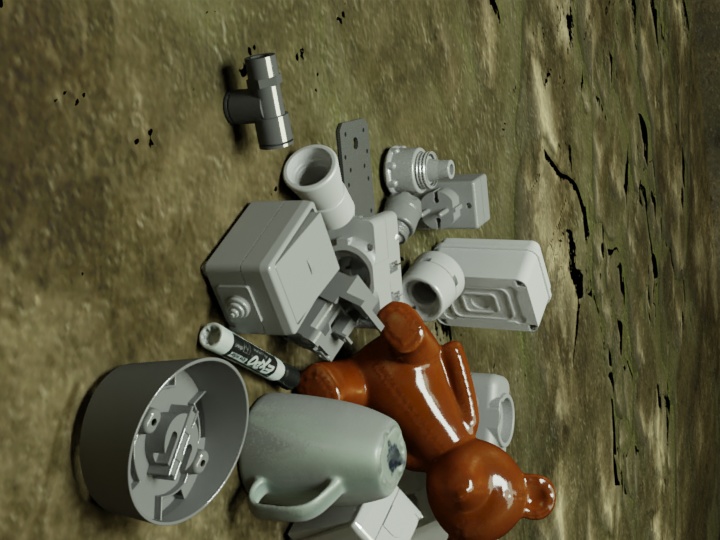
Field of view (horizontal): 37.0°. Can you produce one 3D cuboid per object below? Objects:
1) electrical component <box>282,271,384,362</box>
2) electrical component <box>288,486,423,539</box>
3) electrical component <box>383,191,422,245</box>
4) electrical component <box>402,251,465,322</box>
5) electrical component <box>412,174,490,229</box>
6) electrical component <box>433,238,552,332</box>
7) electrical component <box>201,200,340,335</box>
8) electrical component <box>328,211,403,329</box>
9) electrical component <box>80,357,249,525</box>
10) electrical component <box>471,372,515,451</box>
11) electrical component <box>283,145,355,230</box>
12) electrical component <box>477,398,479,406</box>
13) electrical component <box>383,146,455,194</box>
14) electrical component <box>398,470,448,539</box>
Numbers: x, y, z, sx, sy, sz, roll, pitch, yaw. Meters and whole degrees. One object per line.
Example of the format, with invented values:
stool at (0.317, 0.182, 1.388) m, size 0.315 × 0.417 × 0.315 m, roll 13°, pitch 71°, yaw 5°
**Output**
electrical component at (-0.028, 0.031, 0.812) m, size 0.063 × 0.081 × 0.042 m, roll -55°, pitch 143°, yaw -15°
electrical component at (-0.011, 0.202, 0.837) m, size 0.061 × 0.096 × 0.061 m, roll 50°, pitch 40°, yaw -14°
electrical component at (0.033, -0.040, 0.976) m, size 0.035 × 0.035 × 0.061 m, roll 59°, pitch 43°, yaw -47°
electrical component at (0.065, 0.017, 1.021) m, size 0.047 × 0.055 × 0.055 m, roll -46°, pitch 131°, yaw -50°
electrical component at (0.081, -0.062, 1.038) m, size 0.077 × 0.066 × 0.047 m, roll -34°, pitch 121°, yaw -60°
electrical component at (0.130, 0.013, 1.086) m, size 0.057 × 0.113 × 0.078 m, roll -63°, pitch 144°, yaw -38°
electrical component at (-0.061, 0.002, 0.750) m, size 0.096 × 0.061 × 0.061 m, roll -60°, pitch 142°, yaw -45°
electrical component at (0.000, 0.000, 0.888) m, size 0.056 × 0.050 × 0.089 m, roll -27°, pitch 115°, yaw -61°
electrical component at (-0.115, 0.100, 0.635) m, size 0.099 × 0.064 × 0.099 m, roll 1°, pitch 90°, yaw -64°
electrical component at (0.128, 0.158, 1.146) m, size 0.054 × 0.059 × 0.095 m, roll 22°, pitch 71°, yaw -63°
electrical component at (-0.029, -0.061, 0.840) m, size 0.065 × 0.044 × 0.044 m, roll 61°, pitch 38°, yaw -53°
electrical component at (0.093, 0.119, 1.090) m, size 0.045 × 0.045 × 0.055 m, roll -60°, pitch 141°, yaw -45°
electrical component at (0.055, -0.091, 0.987) m, size 0.048 × 0.062 × 0.048 m, roll 0°, pitch 90°, yaw -64°
electrical component at (0.074, 0.210, 0.988) m, size 0.150 × 0.089 × 0.061 m, roll 31°, pitch 35°, yaw -61°
